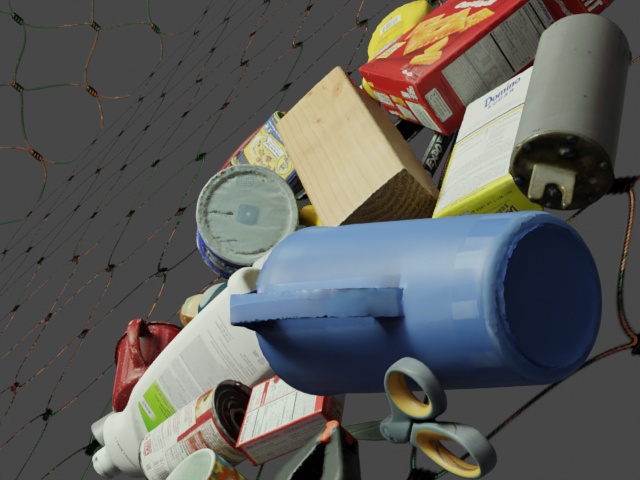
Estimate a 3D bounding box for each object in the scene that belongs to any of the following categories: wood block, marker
[{"bbox_3d":[0.039,-0.063,0.991,0.090,0.090,0.206,-42,35,12],"label":"wood block"},{"bbox_3d":[0.109,-0.077,1.049,0.020,0.020,0.121,-22,31,49],"label":"marker"}]

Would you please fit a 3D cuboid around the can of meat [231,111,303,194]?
[{"bbox_3d":[-0.044,-0.089,1.244,0.084,0.057,0.102,-48,55,21],"label":"can of meat"}]

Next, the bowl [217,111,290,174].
[{"bbox_3d":[-0.073,-0.090,1.385,0.162,0.055,0.162,-40,21,19],"label":"bowl"}]

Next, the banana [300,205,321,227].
[{"bbox_3d":[0.011,0.004,1.036,0.197,0.069,0.037,-86,0,-68],"label":"banana"}]

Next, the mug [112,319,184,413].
[{"bbox_3d":[-0.170,0.134,1.084,0.093,0.117,0.081,-12,32,4],"label":"mug"}]

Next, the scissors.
[{"bbox_3d":[0.046,0.114,0.724,0.016,0.096,0.202,-35,17,-23],"label":"scissors"}]

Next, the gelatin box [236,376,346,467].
[{"bbox_3d":[-0.021,0.139,0.878,0.089,0.030,0.073,-28,26,25],"label":"gelatin box"}]

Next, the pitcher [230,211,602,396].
[{"bbox_3d":[0.061,0.045,0.739,0.243,0.145,0.149,-9,34,53],"label":"pitcher"}]

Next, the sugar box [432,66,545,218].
[{"bbox_3d":[0.156,-0.074,0.912,0.094,0.048,0.176,-29,23,39],"label":"sugar box"}]

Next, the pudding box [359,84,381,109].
[{"bbox_3d":[0.023,-0.128,1.290,0.114,0.039,0.090,-36,22,23],"label":"pudding box"}]

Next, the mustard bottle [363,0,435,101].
[{"bbox_3d":[0.096,-0.214,1.276,0.096,0.058,0.191,-33,24,27],"label":"mustard bottle"}]

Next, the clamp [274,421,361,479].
[{"bbox_3d":[-0.026,0.207,0.752,0.120,0.039,0.171,-11,38,36],"label":"clamp"}]

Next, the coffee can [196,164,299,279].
[{"bbox_3d":[-0.079,-0.015,1.126,0.102,0.103,0.140,-51,-1,-11],"label":"coffee can"}]

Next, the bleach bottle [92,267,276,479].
[{"bbox_3d":[-0.126,0.139,1.000,0.251,0.102,0.068,-40,-13,20],"label":"bleach bottle"}]

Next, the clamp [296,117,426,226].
[{"bbox_3d":[0.035,-0.061,1.140,0.210,0.036,0.164,-31,22,32],"label":"clamp"}]

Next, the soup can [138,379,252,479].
[{"bbox_3d":[-0.101,0.175,0.926,0.102,0.068,0.068,-37,22,27],"label":"soup can"}]

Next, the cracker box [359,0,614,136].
[{"bbox_3d":[0.160,-0.205,1.071,0.213,0.072,0.164,-39,21,-3],"label":"cracker box"}]
